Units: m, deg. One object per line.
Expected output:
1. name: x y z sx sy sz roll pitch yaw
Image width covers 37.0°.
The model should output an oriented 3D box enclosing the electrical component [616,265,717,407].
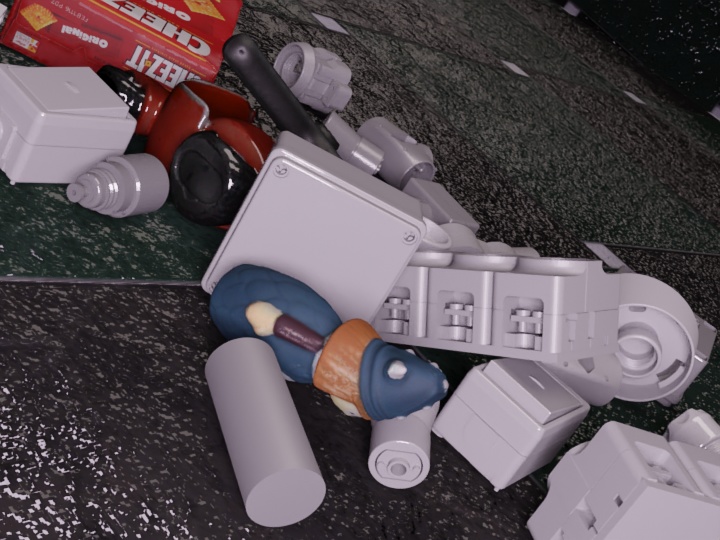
1. electrical component: 0.256 0.056 0.963 0.109 0.056 0.109 37 24 11

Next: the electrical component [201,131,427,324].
1. electrical component: -0.029 -0.015 0.694 0.109 0.108 0.056 27 21 -10

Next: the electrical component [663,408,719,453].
1. electrical component: 0.267 0.140 0.827 0.043 0.043 0.062 7 35 -44

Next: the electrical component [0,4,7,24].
1. electrical component: -0.273 -0.154 0.709 0.051 0.080 0.080 29 23 -19

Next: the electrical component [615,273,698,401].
1. electrical component: 0.225 0.056 0.880 0.099 0.099 0.064 32 30 0

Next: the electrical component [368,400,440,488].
1. electrical component: 0.024 0.095 0.627 0.044 0.044 0.065 27 28 -10

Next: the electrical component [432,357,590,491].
1. electrical component: 0.105 0.092 0.703 0.062 0.061 0.096 42 26 23

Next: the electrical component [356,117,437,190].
1. electrical component: 0.044 -0.107 1.043 0.079 0.043 0.077 4 35 -48

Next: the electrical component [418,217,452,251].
1. electrical component: 0.038 -0.010 0.830 0.045 0.055 0.045 26 24 -13

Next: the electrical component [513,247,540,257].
1. electrical component: 0.120 -0.003 0.936 0.065 0.044 0.044 11 31 -31

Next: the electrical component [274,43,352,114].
1. electrical component: -0.051 -0.196 1.088 0.057 0.058 0.078 13 29 -42

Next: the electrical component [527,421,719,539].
1. electrical component: 0.188 0.154 0.646 0.150 0.089 0.061 19 26 -26

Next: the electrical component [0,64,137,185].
1. electrical component: -0.204 -0.097 0.701 0.062 0.061 0.096 44 26 26

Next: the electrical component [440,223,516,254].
1. electrical component: 0.115 0.017 0.874 0.138 0.052 0.073 21 25 -24

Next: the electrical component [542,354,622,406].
1. electrical component: 0.157 0.060 0.837 0.077 0.043 0.079 20 45 -25

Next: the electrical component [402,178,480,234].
1. electrical component: 0.049 -0.043 0.916 0.077 0.047 0.065 7 33 -44

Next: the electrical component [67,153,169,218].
1. electrical component: -0.158 -0.054 0.697 0.040 0.040 0.078 39 24 17

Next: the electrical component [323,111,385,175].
1. electrical component: -0.010 -0.110 0.989 0.065 0.044 0.044 33 23 -9

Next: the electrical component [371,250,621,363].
1. electrical component: 0.089 0.021 0.730 0.150 0.061 0.089 4 4 38
